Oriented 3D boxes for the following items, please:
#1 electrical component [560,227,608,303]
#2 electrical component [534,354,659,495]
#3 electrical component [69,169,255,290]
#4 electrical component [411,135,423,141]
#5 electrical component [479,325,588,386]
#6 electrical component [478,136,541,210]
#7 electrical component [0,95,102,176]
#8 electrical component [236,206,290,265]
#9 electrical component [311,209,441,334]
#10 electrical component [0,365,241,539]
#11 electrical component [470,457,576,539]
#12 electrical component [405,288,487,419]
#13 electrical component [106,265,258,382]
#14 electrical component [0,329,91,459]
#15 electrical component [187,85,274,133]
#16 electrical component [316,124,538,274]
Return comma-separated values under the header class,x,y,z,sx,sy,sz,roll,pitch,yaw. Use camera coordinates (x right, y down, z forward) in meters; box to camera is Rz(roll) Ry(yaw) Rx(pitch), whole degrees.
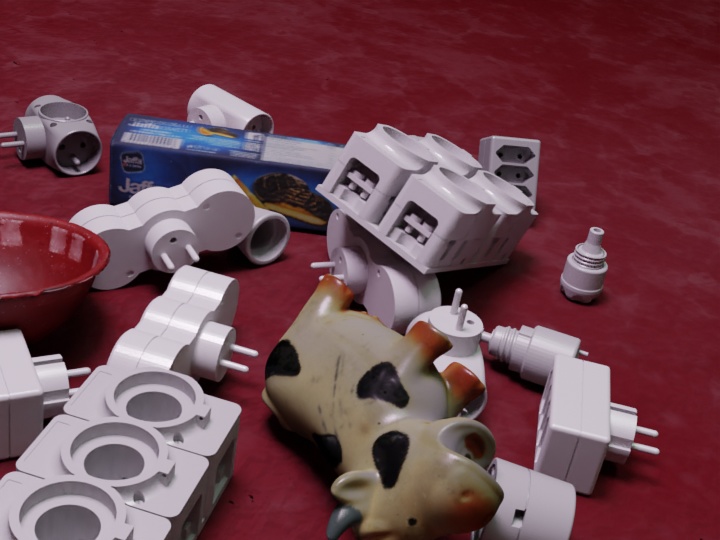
class,x,y,z,sx,sy,sz,roll,pitch,yaw
electrical component,0.186,-0.006,0.879,0.035,0.061,0.035,7,30,-4
electrical component,0.157,0.104,0.701,0.076,0.047,0.083,14,31,5
electrical component,-0.141,-0.022,0.792,0.138,0.052,0.073,-21,40,-19
electrical component,0.068,-0.111,1.046,0.061,0.035,0.035,5,31,-14
electrical component,0.122,0.059,0.772,0.078,0.040,0.040,18,31,13
electrical component,0.132,-0.088,1.005,0.047,0.065,0.077,4,2,-11
electrical component,-0.276,-0.116,0.937,0.079,0.044,0.077,-11,37,-33
electrical component,-0.093,-0.037,0.865,0.044,0.044,0.065,-18,36,-39
electrical component,0.000,0.000,0.820,0.074,0.052,0.138,-4,33,-23
electrical component,-0.131,0.119,0.571,0.089,0.061,0.150,15,31,8
electrical component,0.093,0.140,0.614,0.047,0.055,0.055,16,31,1
electrical component,0.061,0.051,0.727,0.043,0.079,0.077,5,31,-11
electrical component,-0.104,0.051,0.703,0.074,0.052,0.138,15,31,8
electrical component,-0.197,0.071,0.644,0.077,0.047,0.065,-7,35,-27
electrical component,-0.136,-0.138,1.017,0.077,0.044,0.079,31,36,31
electrical component,0.062,-0.056,0.845,0.105,0.060,0.186,39,18,19
